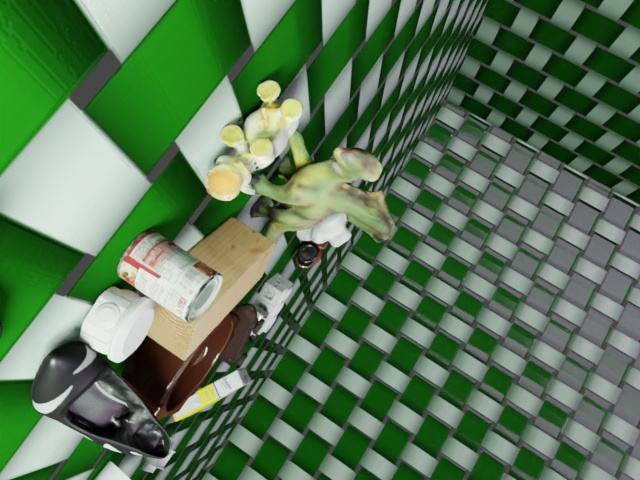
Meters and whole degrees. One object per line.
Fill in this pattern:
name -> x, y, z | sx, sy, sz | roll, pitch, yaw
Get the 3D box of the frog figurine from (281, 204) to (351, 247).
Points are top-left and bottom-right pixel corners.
frog figurine -> 0.003, -0.055, 1.097 | 0.138, 0.160, 0.121 | -56, 173, -11

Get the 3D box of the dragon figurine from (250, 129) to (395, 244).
dragon figurine -> 0.011, -0.051, 0.913 | 0.124, 0.243, 0.402 | -59, 171, -27
